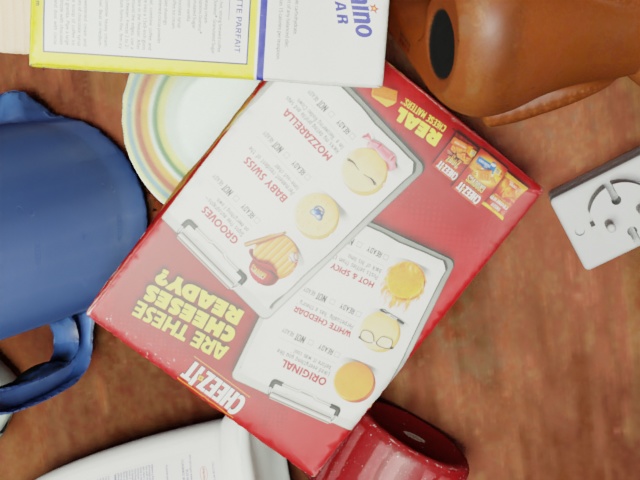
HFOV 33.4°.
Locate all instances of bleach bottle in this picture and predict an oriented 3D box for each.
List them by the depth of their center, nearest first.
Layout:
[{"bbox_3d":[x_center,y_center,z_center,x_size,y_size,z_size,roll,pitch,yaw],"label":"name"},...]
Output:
[{"bbox_3d":[-0.144,0.180,0.702,0.251,0.068,0.102,-14,77,19],"label":"bleach bottle"}]

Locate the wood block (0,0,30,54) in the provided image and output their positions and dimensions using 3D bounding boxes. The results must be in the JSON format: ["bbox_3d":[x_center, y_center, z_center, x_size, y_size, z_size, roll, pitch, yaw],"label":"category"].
[{"bbox_3d":[-0.172,-0.209,0.576,0.090,0.090,0.206,2,105,-5],"label":"wood block"}]

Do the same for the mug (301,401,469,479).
[{"bbox_3d":[0.031,0.147,0.664,0.117,0.093,0.081,36,101,40],"label":"mug"}]

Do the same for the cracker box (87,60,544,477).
[{"bbox_3d":[-0.004,0.001,0.622,0.164,0.072,0.214,37,95,-8],"label":"cracker box"}]

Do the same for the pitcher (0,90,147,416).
[{"bbox_3d":[-0.202,0.013,0.593,0.149,0.242,0.145,36,107,7],"label":"pitcher"}]

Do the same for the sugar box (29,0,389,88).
[{"bbox_3d":[-0.054,-0.128,0.538,0.176,0.048,0.093,3,100,-9],"label":"sugar box"}]
